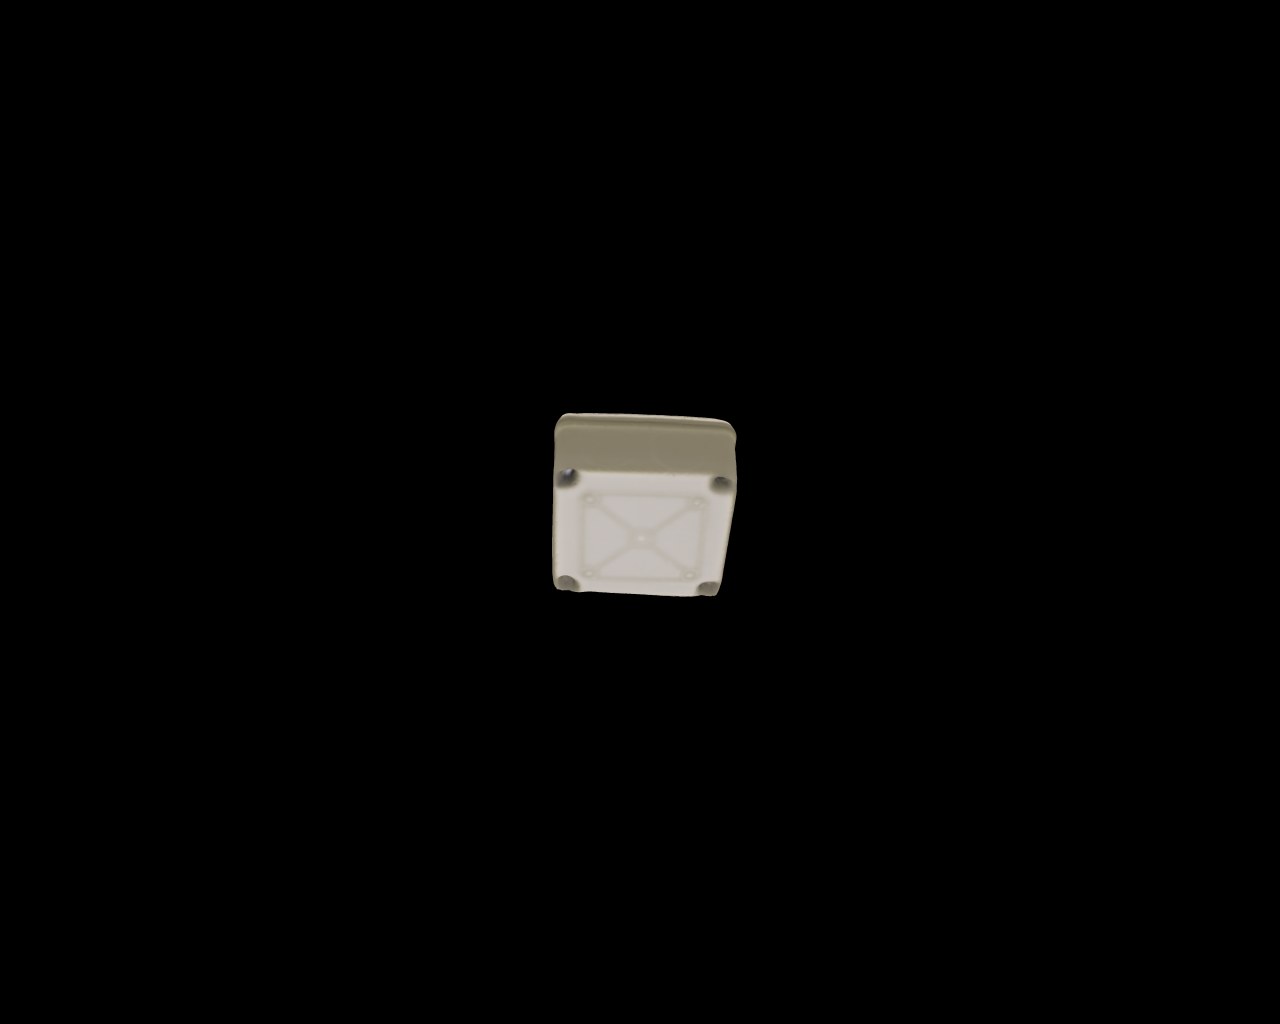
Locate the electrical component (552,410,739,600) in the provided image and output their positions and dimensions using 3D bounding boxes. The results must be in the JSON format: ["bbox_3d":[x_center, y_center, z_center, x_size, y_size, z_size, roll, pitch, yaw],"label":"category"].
[{"bbox_3d":[0.001,-0.003,0.650,0.109,0.108,0.056,2,43,-2],"label":"electrical component"}]
